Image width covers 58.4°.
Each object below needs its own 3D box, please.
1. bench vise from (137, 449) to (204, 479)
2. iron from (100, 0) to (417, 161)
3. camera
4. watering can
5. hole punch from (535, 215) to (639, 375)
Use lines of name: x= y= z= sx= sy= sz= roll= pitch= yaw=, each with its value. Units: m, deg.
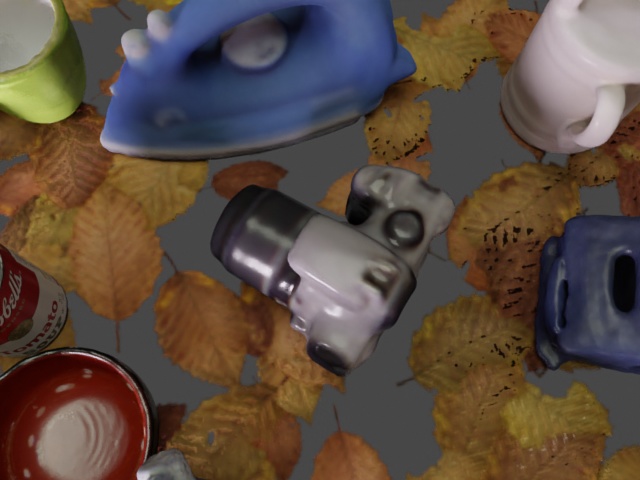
bench vise: x=-0.051 y=0.210 z=0.263 sx=0.121 sy=0.220 sz=0.207 roll=-43 pitch=78 yaw=-14
iron: x=-0.055 y=-0.143 z=0.421 sx=0.258 sy=0.141 sz=0.118 roll=-22 pitch=74 yaw=-9
camera: x=0.004 y=0.001 z=0.397 sx=0.136 sy=0.101 sz=0.143 roll=30 pitch=73 yaw=8
watering can: x=0.206 y=-0.156 z=0.407 sx=0.101 sy=0.194 sz=0.173 roll=-9 pitch=72 yaw=-4
hole punch: x=0.210 y=0.038 z=0.397 sx=0.101 sy=0.091 sz=0.109 roll=10 pitch=72 yaw=2
